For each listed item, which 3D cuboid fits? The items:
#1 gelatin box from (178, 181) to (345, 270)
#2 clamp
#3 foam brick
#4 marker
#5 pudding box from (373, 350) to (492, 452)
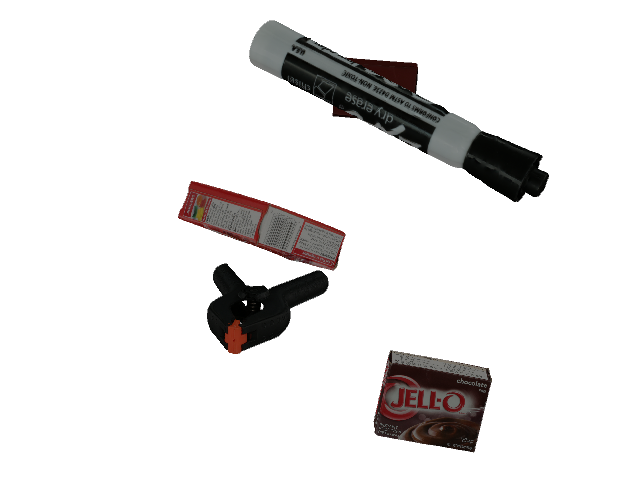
[{"bbox_3d":[-0.038,-0.009,0.710,0.073,0.030,0.089,18,-1,38],"label":"gelatin box"},{"bbox_3d":[-0.073,0.061,1.045,0.120,0.039,0.171,1,17,20],"label":"clamp"},{"bbox_3d":[0.051,-0.141,0.996,0.078,0.051,0.053,5,15,3],"label":"foam brick"},{"bbox_3d":[0.028,-0.047,0.390,0.121,0.020,0.020,30,10,18],"label":"marker"},{"bbox_3d":[0.121,0.174,1.156,0.113,0.090,0.039,9,22,-1],"label":"pudding box"}]
